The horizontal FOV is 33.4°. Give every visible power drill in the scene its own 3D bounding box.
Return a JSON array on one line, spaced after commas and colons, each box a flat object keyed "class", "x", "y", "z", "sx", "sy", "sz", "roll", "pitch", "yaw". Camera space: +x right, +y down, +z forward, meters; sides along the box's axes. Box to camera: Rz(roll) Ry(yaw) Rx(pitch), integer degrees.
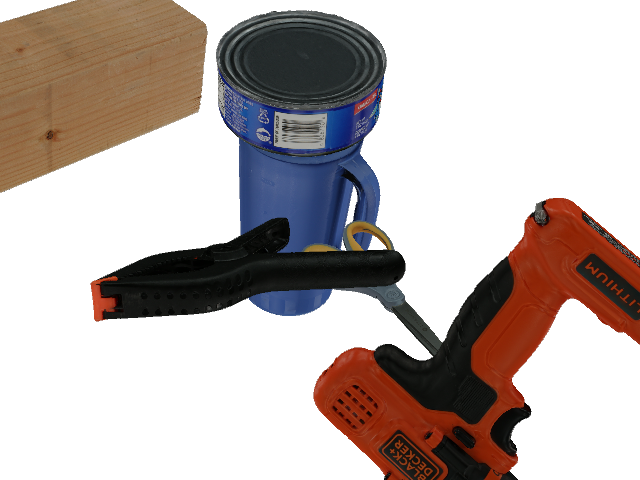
[{"class": "power drill", "x": 0.115, "y": 0.085, "z": 0.584, "sx": 0.184, "sy": 0.188, "sz": 0.057, "roll": 42, "pitch": 14, "yaw": 0}]

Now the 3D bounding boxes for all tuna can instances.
[{"class": "tuna can", "x": -0.010, "y": -0.081, "z": 0.545, "sx": 0.086, "sy": 0.034, "sz": 0.086, "roll": 2, "pitch": 43, "yaw": -2}]

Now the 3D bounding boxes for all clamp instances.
[{"class": "clamp", "x": -0.056, "y": 0.023, "z": 0.751, "sx": 0.209, "sy": 0.036, "sz": 0.165, "roll": -15, "pitch": 17, "yaw": -38}]

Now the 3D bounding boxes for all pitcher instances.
[{"class": "pitcher", "x": -0.021, "y": -0.029, "z": 1.170, "sx": 0.145, "sy": 0.243, "sz": 0.149, "roll": 1, "pitch": 42, "yaw": -6}]

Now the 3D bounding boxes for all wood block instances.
[{"class": "wood block", "x": -0.199, "y": -0.127, "z": 0.855, "sx": 0.090, "sy": 0.091, "sz": 0.205, "roll": 37, "pitch": 46, "yaw": 27}]

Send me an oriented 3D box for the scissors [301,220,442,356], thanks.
[{"class": "scissors", "x": 0.042, "y": 0.050, "z": 0.922, "sx": 0.096, "sy": 0.016, "sz": 0.202, "roll": -10, "pitch": 40, "yaw": -8}]
